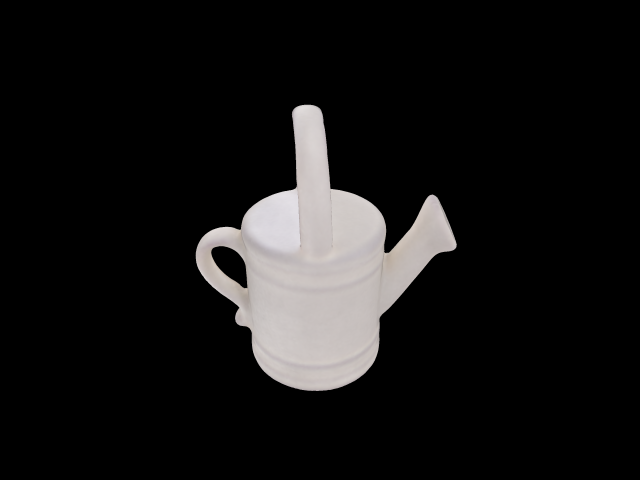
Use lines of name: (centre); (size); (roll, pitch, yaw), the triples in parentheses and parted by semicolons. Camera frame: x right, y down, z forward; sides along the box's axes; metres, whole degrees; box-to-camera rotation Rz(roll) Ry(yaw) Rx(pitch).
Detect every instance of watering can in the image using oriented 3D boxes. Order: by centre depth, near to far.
watering can: (0.004, 0.000, 0.402); (0.173, 0.194, 0.100); (-13, 35, -19)
